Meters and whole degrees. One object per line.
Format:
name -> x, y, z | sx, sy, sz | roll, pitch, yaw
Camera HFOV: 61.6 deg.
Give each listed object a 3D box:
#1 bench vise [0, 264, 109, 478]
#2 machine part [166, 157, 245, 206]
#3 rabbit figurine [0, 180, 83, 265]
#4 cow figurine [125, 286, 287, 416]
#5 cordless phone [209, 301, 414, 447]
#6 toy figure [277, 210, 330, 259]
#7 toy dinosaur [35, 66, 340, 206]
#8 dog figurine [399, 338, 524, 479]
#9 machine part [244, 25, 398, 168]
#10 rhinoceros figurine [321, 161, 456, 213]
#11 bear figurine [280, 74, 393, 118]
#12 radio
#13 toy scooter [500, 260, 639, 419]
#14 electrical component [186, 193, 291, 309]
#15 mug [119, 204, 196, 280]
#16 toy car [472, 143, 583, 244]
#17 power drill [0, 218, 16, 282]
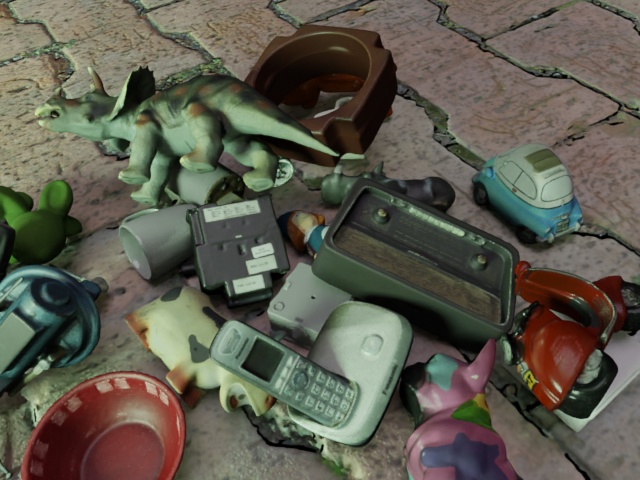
bench vise -> -0.317, 0.109, 0.599 | 0.129, 0.223, 0.241 | 32, 18, -4
machine part -> -0.197, -0.101, 0.809 | 0.243, 0.079, 0.079 | 32, 59, 28
rabbit figurine -> -0.399, -0.009, 0.725 | 0.170, 0.121, 0.159 | 15, 32, 28
cow figurine -> -0.118, 0.124, 0.613 | 0.127, 0.085, 0.195 | -40, 57, -19
cordless phone -> -0.009, 0.110, 0.553 | 0.184, 0.088, 0.146 | 31, 66, -6
toy figure -> -0.001, -0.002, 0.727 | 0.155, 0.057, 0.064 | 32, 18, 28
toy dinosaur -> -0.163, -0.157, 0.708 | 0.405, 0.131, 0.192 | -4, 74, 16
dog figurine -> 0.152, 0.205, 0.509 | 0.192, 0.108, 0.219 | 18, 51, 19
machine part -> -0.003, -0.211, 0.783 | 0.201, 0.087, 0.201 | 16, 67, 25
rhinoceros figurine -> 0.095, -0.063, 0.758 | 0.190, 0.073, 0.112 | 4, 52, 7
bear figurine -> 0.013, -0.262, 0.925 | 0.196, 0.131, 0.120 | -18, 47, 13
radio -> 0.118, 0.026, 0.643 | 0.230, 0.073, 0.131 | 26, 53, 1
toy scooter -> 0.243, 0.084, 0.548 | 0.135, 0.075, 0.184 | 32, 55, 26
electrical component -> -0.104, 0.017, 0.687 | 0.115, 0.058, 0.134 | -10, 78, -15
mug -> -0.212, -0.009, 0.738 | 0.107, 0.080, 0.110 | -28, 44, -32
toy car -> 0.289, -0.077, 0.739 | 0.109, 0.102, 0.162 | -20, 49, -11
power drill -> -0.468, 0.069, 0.643 | 0.208, 0.086, 0.232 | 13, 83, 20
